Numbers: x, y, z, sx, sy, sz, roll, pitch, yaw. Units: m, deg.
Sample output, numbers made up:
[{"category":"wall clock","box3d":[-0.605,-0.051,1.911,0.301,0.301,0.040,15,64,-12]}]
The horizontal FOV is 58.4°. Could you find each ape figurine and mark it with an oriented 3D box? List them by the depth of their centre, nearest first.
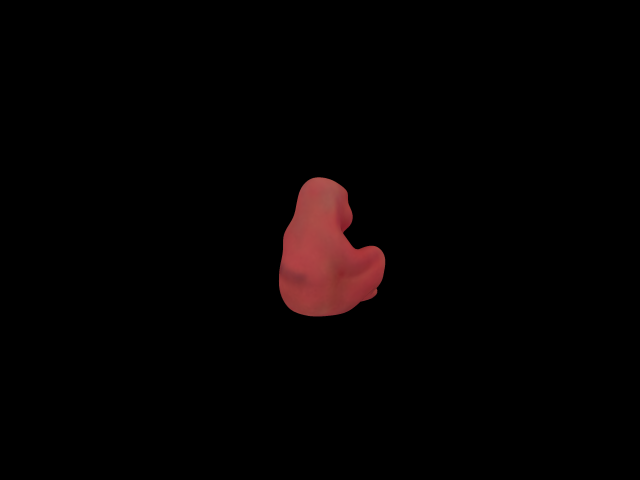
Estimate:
[{"category":"ape figurine","box3d":[0.004,0.001,0.400,0.076,0.092,0.077,-17,27,-38]}]
